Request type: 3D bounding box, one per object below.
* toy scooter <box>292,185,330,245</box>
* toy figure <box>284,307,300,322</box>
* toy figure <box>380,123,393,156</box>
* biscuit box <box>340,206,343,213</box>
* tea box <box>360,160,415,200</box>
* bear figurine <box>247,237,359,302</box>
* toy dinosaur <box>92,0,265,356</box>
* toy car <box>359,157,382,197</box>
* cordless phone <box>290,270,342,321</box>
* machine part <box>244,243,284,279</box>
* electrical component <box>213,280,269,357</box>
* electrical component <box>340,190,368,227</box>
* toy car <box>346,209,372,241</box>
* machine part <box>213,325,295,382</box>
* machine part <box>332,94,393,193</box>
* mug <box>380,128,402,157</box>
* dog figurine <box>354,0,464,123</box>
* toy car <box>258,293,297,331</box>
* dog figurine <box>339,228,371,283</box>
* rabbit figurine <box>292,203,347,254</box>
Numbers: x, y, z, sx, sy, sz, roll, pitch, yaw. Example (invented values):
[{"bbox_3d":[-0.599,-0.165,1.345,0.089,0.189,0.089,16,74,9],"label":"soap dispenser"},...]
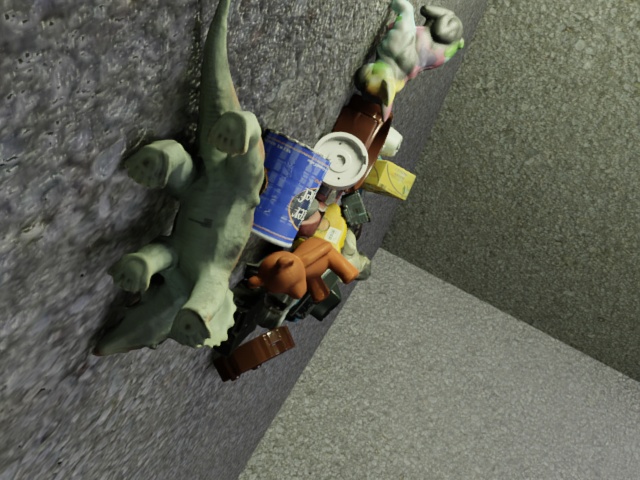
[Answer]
[{"bbox_3d":[-0.036,-0.042,1.067,0.135,0.075,0.184,-64,174,30],"label":"toy scooter"},{"bbox_3d":[-0.070,0.176,1.463,0.089,0.082,0.180,-53,178,17],"label":"toy figure"},{"bbox_3d":[0.167,-0.289,1.474,0.058,0.064,0.154,-38,165,-24],"label":"toy figure"},{"bbox_3d":[0.075,-0.080,1.561,0.062,0.059,0.202,-61,171,5],"label":"biscuit box"},{"bbox_3d":[0.141,-0.155,1.326,0.170,0.098,0.068,26,-88,57],"label":"tea box"},{"bbox_3d":[-0.030,0.066,0.984,0.120,0.132,0.196,-36,180,26],"label":"bear figurine"},{"bbox_3d":[-0.119,-0.032,0.567,0.192,0.131,0.404,-77,-171,-81],"label":"toy dinosaur"},{"bbox_3d":[0.128,-0.174,1.462,0.161,0.103,0.109,-61,169,-17],"label":"toy car"},{"bbox_3d":[-0.056,0.125,1.245,0.146,0.184,0.089,-50,-136,42],"label":"cordless phone"},{"bbox_3d":[-0.103,0.041,1.049,0.084,0.039,0.139,-61,173,24],"label":"machine part"},{"bbox_3d":[-0.158,0.151,1.008,0.115,0.058,0.134,-40,156,-60],"label":"electrical component"},{"bbox_3d":[0.078,-0.072,1.240,0.048,0.074,0.119,-19,-174,6],"label":"electrical component"},{"bbox_3d":[0.086,-0.017,1.486,0.089,0.053,0.202,-33,170,-26],"label":"toy car"},{"bbox_3d":[-0.135,0.239,1.128,0.179,0.056,0.179,-27,170,-5],"label":"machine part"},{"bbox_3d":[0.081,-0.206,1.178,0.201,0.087,0.201,-66,169,12],"label":"machine part"},{"bbox_3d":[0.142,-0.247,1.320,0.109,0.107,0.080,-53,165,-51],"label":"mug"},{"bbox_3d":[0.172,-0.338,1.051,0.108,0.192,0.219,95,8,-80],"label":"dog figurine"},{"bbox_3d":[-0.094,0.130,1.150,0.201,0.073,0.056,-56,-179,40],"label":"toy car"},{"bbox_3d":[0.073,0.028,1.405,0.190,0.121,0.172,-9,114,-60],"label":"dog figurine"},{"bbox_3d":[-0.003,-0.004,1.253,0.173,0.122,0.162,98,6,-57],"label":"rabbit figurine"}]
